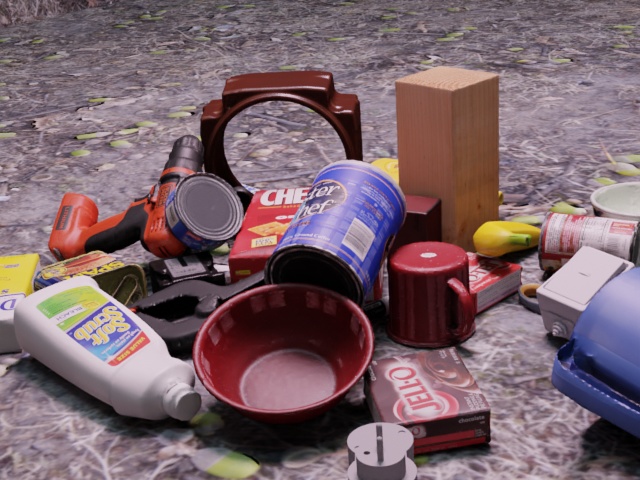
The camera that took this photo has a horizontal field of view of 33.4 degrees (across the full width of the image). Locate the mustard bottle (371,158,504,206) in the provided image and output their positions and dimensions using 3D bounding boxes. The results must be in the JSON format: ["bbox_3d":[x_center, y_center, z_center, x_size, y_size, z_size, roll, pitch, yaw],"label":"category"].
[{"bbox_3d":[0.151,-0.066,1.408,0.192,0.058,0.096,11,25,33],"label":"mustard bottle"}]

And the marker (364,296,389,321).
[{"bbox_3d":[0.028,0.084,1.100,0.120,0.020,0.020,-18,25,-32],"label":"marker"}]

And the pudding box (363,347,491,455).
[{"bbox_3d":[0.089,0.139,0.919,0.090,0.039,0.113,-8,21,-7],"label":"pudding box"}]

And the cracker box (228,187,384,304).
[{"bbox_3d":[-0.008,0.002,1.237,0.164,0.072,0.213,-3,23,7],"label":"cracker box"}]

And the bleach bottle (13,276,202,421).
[{"bbox_3d":[-0.192,0.109,1.022,0.102,0.068,0.251,-22,30,-37],"label":"bleach bottle"}]

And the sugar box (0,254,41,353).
[{"bbox_3d":[-0.364,0.069,1.177,0.093,0.048,0.176,-6,20,-5],"label":"sugar box"}]

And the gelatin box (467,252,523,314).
[{"bbox_3d":[0.166,0.045,1.157,0.073,0.030,0.089,16,30,42],"label":"gelatin box"}]

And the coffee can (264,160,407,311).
[{"bbox_3d":[0.017,0.002,1.053,0.103,0.103,0.140,5,40,22],"label":"coffee can"}]

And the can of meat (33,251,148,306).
[{"bbox_3d":[-0.256,0.054,1.183,0.101,0.057,0.084,-18,23,-33],"label":"can of meat"}]

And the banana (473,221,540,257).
[{"bbox_3d":[0.211,0.001,1.202,0.070,0.037,0.197,12,7,16],"label":"banana"}]

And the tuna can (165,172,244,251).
[{"bbox_3d":[-0.132,-0.031,1.208,0.085,0.086,0.034,-24,-11,-40],"label":"tuna can"}]

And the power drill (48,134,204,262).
[{"bbox_3d":[-0.229,-0.041,1.290,0.188,0.057,0.184,-15,43,23],"label":"power drill"}]

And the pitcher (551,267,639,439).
[{"bbox_3d":[0.304,0.124,0.801,0.149,0.145,0.243,-46,36,-7],"label":"pitcher"}]

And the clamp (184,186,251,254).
[{"bbox_3d":[-0.157,-0.027,1.329,0.120,0.039,0.172,-50,38,-14],"label":"clamp"}]

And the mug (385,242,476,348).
[{"bbox_3d":[0.115,0.056,1.068,0.093,0.081,0.117,-13,23,-22],"label":"mug"}]

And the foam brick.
[{"bbox_3d":[0.109,-0.006,1.236,0.053,0.078,0.051,8,24,24],"label":"foam brick"}]

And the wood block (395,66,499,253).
[{"bbox_3d":[0.153,-0.093,1.270,0.090,0.206,0.091,-23,28,-40],"label":"wood block"}]

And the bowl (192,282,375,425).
[{"bbox_3d":[-0.031,0.111,0.956,0.162,0.055,0.162,-3,40,3],"label":"bowl"}]

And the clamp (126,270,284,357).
[{"bbox_3d":[-0.103,0.070,1.097,0.210,0.036,0.164,1,41,22],"label":"clamp"}]

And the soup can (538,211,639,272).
[{"bbox_3d":[0.299,0.007,1.176,0.102,0.068,0.068,8,24,26],"label":"soup can"}]

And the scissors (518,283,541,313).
[{"bbox_3d":[0.296,0.070,1.085,0.096,0.016,0.202,-27,30,-38],"label":"scissors"}]
